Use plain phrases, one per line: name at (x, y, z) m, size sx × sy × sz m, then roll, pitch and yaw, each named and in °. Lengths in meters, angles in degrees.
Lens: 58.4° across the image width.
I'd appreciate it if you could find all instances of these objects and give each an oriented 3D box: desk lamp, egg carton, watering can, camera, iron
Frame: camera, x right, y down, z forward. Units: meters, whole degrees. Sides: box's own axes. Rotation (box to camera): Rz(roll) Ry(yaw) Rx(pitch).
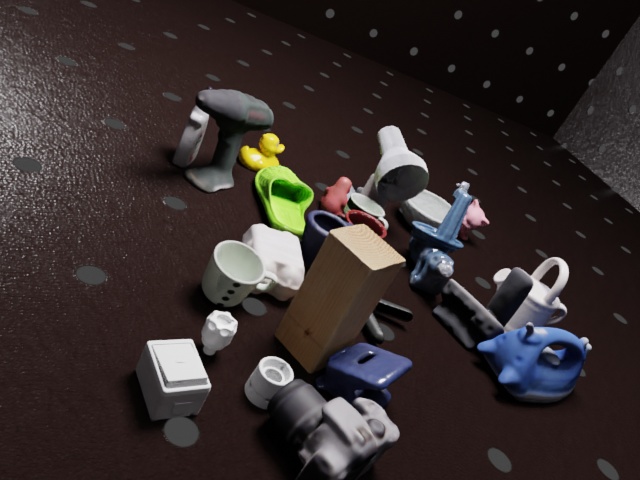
desk lamp at (0.145, -0.146, 1.338) m, size 0.118 × 0.213 × 0.202 m, roll 12°, pitch 32°, yaw -28°
egg carton at (-0.084, 0.035, 0.987) m, size 0.107 × 0.069 × 0.150 m, roll 17°, pitch 30°, yaw -21°
watering can at (0.441, 0.118, 1.193) m, size 0.173 × 0.194 × 0.100 m, roll 12°, pitch 32°, yaw -29°
camera at (0.012, 0.231, 0.718) m, size 0.136 × 0.100 × 0.144 m, roll 44°, pitch 31°, yaw 26°
iron at (0.429, 0.218, 1.074) m, size 0.259 × 0.141 × 0.118 m, roll 12°, pitch 32°, yaw -29°

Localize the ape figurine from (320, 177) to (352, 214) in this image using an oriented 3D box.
ape figurine at (0.044, -0.101, 1.301) m, size 0.077 × 0.092 × 0.076 m, roll 44°, pitch 32°, yaw 26°

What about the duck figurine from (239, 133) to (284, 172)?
duck figurine at (-0.131, -0.207, 1.325) m, size 0.105 × 0.086 × 0.077 m, roll 7°, pitch 35°, yaw -35°

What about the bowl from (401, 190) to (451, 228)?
bowl at (0.269, -0.061, 1.457) m, size 0.168 × 0.074 × 0.167 m, roll 22°, pitch 29°, yaw -13°

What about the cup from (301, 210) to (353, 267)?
cup at (0.010, 0.004, 1.096) m, size 0.118 × 0.095 × 0.091 m, roll -5°, pitch 42°, yaw -46°

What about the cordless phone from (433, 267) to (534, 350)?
cordless phone at (0.321, 0.108, 1.111) m, size 0.094 × 0.185 × 0.147 m, roll -9°, pitch 45°, yaw -49°

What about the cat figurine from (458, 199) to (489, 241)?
cat figurine at (0.388, -0.064, 1.524) m, size 0.067 × 0.117 × 0.127 m, roll 12°, pitch 32°, yaw -28°

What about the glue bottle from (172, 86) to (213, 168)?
glue bottle at (-0.252, -0.234, 1.166) m, size 0.037 × 0.173 × 0.078 m, roll 24°, pitch 28°, yaw -8°

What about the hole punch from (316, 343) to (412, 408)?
hole punch at (0.065, 0.193, 0.838) m, size 0.101 × 0.091 × 0.109 m, roll 41°, pitch 30°, yaw 22°

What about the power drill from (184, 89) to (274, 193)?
power drill at (-0.189, -0.201, 1.132) m, size 0.075 × 0.208 × 0.230 m, roll 37°, pitch 29°, yaw 16°

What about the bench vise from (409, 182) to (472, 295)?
bench vise at (0.272, -0.003, 1.210) m, size 0.122 × 0.219 × 0.207 m, roll 13°, pitch 32°, yaw -27°
